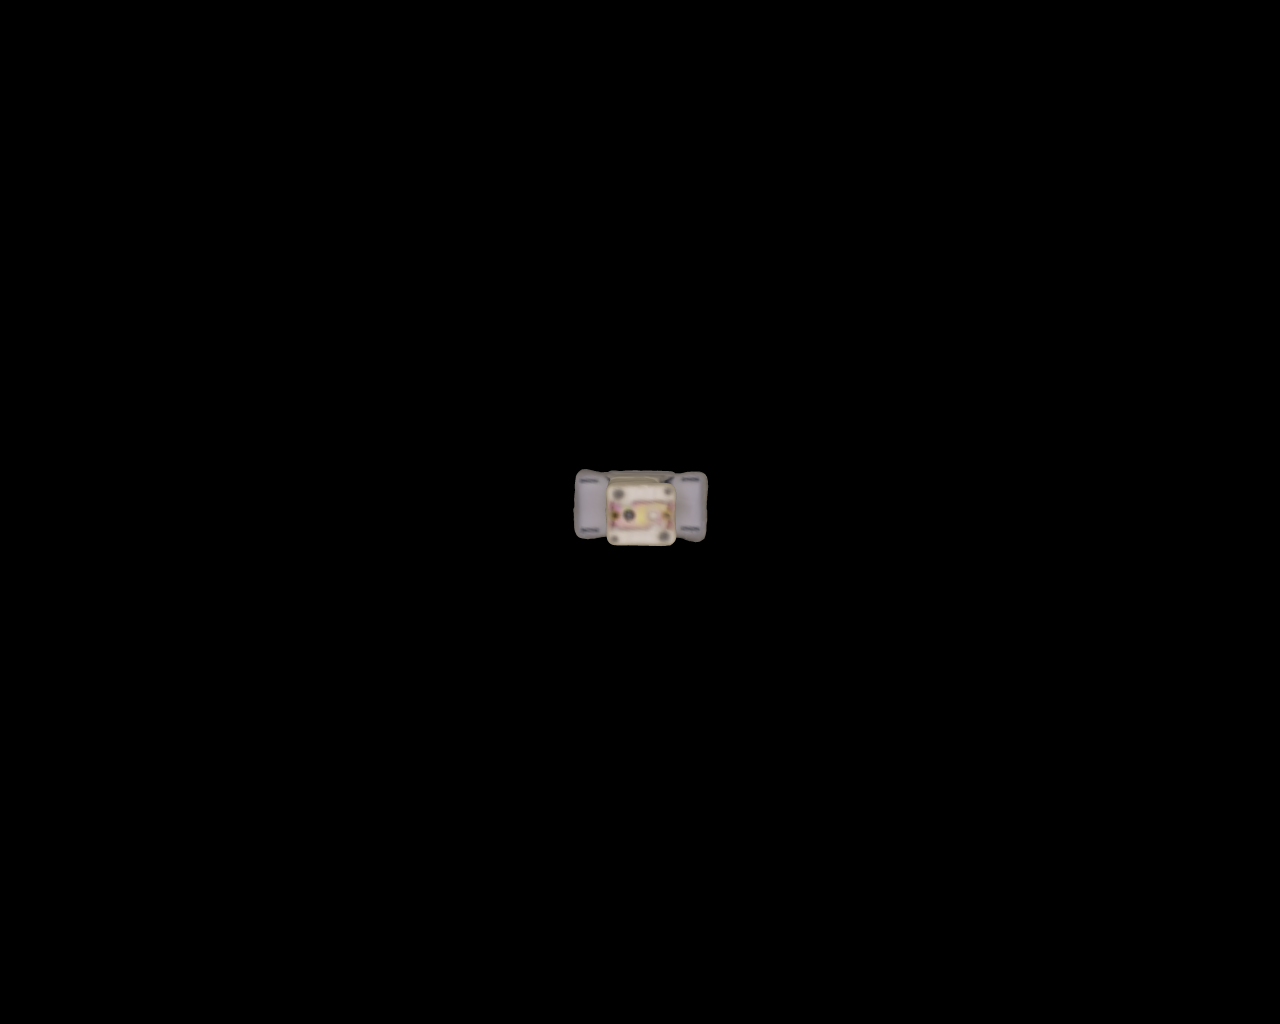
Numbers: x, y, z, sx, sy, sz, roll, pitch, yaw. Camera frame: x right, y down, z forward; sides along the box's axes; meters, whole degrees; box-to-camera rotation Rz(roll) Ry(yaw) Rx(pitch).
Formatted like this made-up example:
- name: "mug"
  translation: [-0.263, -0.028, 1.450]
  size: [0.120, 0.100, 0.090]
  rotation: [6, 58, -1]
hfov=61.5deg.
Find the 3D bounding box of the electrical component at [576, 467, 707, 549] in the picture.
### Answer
- name: "electrical component"
  translation: [0.001, -0.003, 0.650]
  size: [0.081, 0.042, 0.064]
  rotation: [0, 9, 0]
